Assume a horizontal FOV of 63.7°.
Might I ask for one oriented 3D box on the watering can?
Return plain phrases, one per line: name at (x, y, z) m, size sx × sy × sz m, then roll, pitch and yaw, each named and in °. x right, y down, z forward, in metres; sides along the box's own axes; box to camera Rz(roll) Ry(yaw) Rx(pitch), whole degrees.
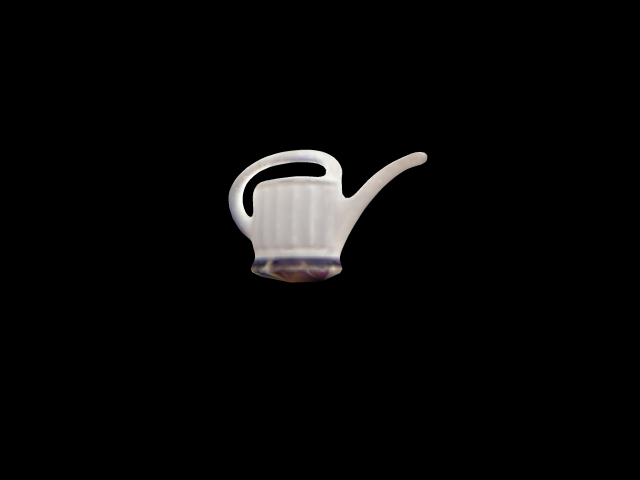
watering can at (0.003, -0.043, 0.850) m, size 0.347 × 0.226 × 0.103 m, roll -2°, pitch -7°, yaw 19°
